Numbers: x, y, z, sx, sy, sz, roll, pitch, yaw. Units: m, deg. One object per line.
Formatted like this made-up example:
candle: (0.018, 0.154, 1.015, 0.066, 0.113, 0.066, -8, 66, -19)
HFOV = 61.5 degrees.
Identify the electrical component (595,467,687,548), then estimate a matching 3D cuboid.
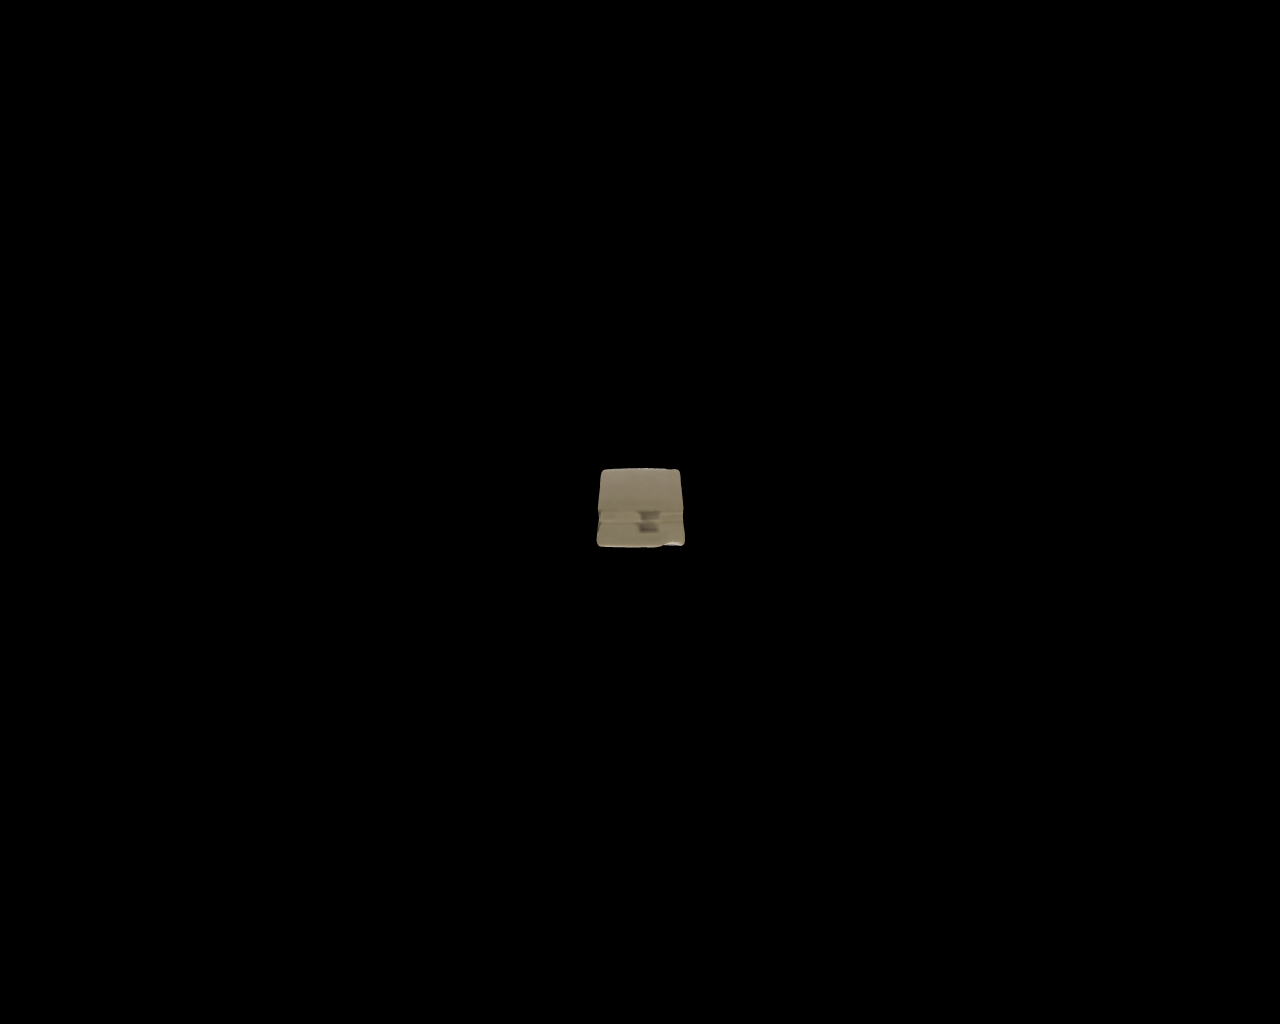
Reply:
electrical component: (0.001, -0.003, 0.650, 0.055, 0.047, 0.055, 0, 0, 0)
